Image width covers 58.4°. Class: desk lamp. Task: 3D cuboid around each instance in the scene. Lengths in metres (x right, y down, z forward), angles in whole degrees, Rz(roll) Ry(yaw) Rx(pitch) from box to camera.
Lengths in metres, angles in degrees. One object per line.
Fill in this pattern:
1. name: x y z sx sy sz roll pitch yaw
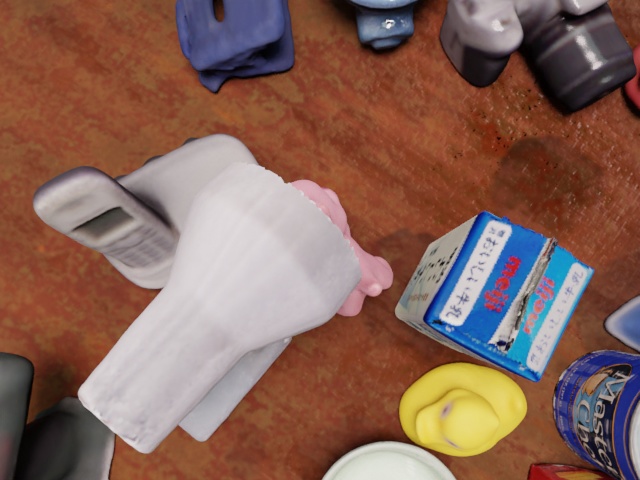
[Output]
1. desk lamp: -0.071 0.061 0.410 0.118 0.213 0.203 39 86 5

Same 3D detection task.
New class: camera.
1. camera: 0.198 -0.178 0.488 0.143 0.101 0.137 -27 84 -2

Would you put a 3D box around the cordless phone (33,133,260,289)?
1. cordless phone: -0.116 -0.030 0.436 0.147 0.185 0.094 -32 84 -2

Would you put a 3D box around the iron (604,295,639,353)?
1. iron: 0.377 0.068 0.436 0.258 0.141 0.119 -1 83 1

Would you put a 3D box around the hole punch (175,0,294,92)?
1. hole punch: -0.078 -0.200 0.502 0.101 0.091 0.109 -10 83 0

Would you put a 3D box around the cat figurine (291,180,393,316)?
1. cat figurine: 0.004 0.002 0.464 0.067 0.118 0.128 -44 84 -3

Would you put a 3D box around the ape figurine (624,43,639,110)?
1. ape figurine: 0.309 -0.149 0.487 0.078 0.092 0.076 -25 83 -1

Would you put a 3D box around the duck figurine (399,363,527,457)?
1. duck figurine: 0.119 0.141 0.461 0.104 0.086 0.077 -10 83 0

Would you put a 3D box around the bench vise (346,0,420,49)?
1. bench vise: 0.035 -0.283 0.444 0.121 0.220 0.207 -25 83 -1

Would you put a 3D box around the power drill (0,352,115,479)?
1. power drill: -0.222 0.191 0.401 0.075 0.208 0.230 3 84 2
